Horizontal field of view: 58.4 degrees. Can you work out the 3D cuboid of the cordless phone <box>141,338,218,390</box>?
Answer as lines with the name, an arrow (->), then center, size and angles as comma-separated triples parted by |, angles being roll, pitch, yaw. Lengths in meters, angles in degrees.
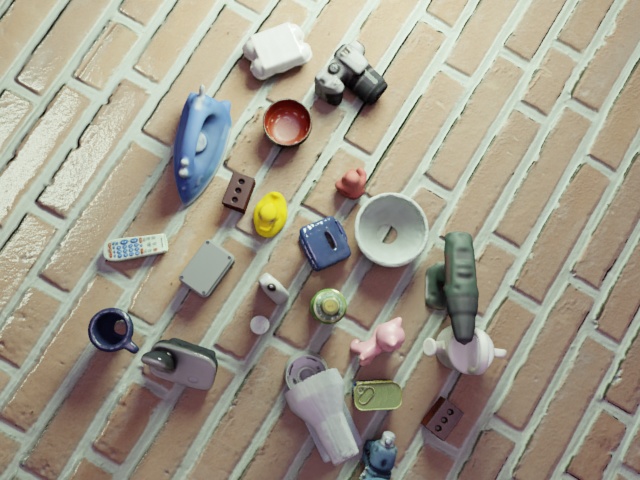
cordless phone -> -0.290, 0.262, 1.180 | 0.147, 0.185, 0.094 | 14, 83, -1

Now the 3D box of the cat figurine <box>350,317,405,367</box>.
cat figurine -> 0.132, 0.223, 1.240 | 0.128, 0.117, 0.067 | -35, 86, -6

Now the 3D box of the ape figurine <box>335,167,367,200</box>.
ape figurine -> 0.072, -0.133, 1.293 | 0.078, 0.092, 0.076 | -12, 84, -4

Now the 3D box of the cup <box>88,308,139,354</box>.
cup -> -0.425, 0.199, 1.226 | 0.118, 0.095, 0.092 | 39, 83, 2

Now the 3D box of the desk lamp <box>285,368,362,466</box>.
desk lamp -> 0.018, 0.363, 1.169 | 0.118, 0.213, 0.203 | -26, 85, -5

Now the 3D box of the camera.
camera -> 0.078, -0.370, 1.317 | 0.137, 0.100, 0.143 | 42, 83, 3

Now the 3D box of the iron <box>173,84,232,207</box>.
iron -> -0.275, -0.208, 1.260 | 0.118, 0.141, 0.258 | 12, 83, -1

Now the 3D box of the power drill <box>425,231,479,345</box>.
power drill -> 0.283, 0.102, 1.217 | 0.075, 0.208, 0.230 | 1, 83, -2

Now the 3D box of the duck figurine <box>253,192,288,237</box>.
duck figurine -> -0.112, -0.061, 1.278 | 0.077, 0.086, 0.105 | 17, 83, 0

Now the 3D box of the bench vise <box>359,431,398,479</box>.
bench vise -> 0.110, 0.502, 1.154 | 0.121, 0.219, 0.207 | -4, 83, -3

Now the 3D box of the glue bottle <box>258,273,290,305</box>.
glue bottle -> -0.101, 0.102, 1.215 | 0.037, 0.173, 0.078 | -44, 87, -7

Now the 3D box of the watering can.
watering can -> 0.307, 0.235, 1.209 | 0.173, 0.194, 0.101 | -17, 84, -4

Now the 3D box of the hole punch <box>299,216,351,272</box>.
hole punch -> 0.012, 0.005, 1.274 | 0.101, 0.091, 0.108 | -26, 85, -5

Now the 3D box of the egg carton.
egg carton -> -0.100, -0.439, 1.332 | 0.150, 0.069, 0.107 | -24, 85, -5

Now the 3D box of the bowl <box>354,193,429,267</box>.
bowl -> 0.156, -0.019, 1.292 | 0.167, 0.074, 0.167 | 0, 83, -3
